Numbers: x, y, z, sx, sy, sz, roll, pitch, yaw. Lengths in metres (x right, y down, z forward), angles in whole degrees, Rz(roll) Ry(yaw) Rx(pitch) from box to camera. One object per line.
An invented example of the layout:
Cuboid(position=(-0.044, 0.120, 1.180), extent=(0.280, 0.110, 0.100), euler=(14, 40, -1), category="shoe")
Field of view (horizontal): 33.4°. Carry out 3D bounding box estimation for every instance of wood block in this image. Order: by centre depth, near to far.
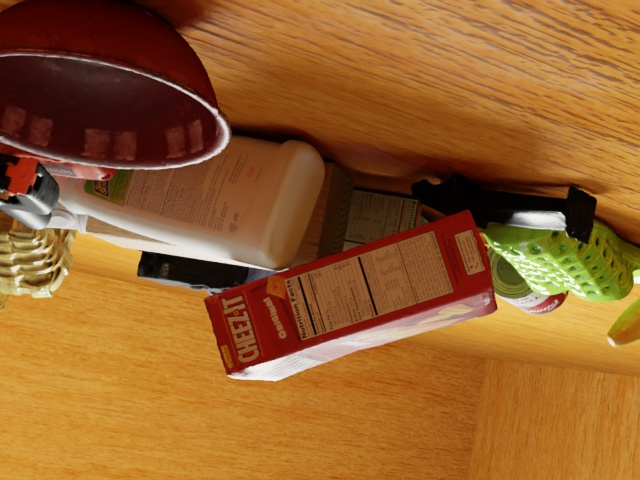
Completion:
Cuboid(position=(-0.084, -0.029, 0.928), extent=(0.206, 0.091, 0.090), euler=(9, 173, 15), category="wood block")

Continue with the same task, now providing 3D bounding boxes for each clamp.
Cuboid(position=(-0.265, -0.048, 0.813), extent=(0.164, 0.036, 0.210), euler=(21, 170, -23), category="clamp")

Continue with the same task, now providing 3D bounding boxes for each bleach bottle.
Cuboid(position=(-0.128, -0.053, 0.853), extent=(0.251, 0.102, 0.068), euler=(16, 170, 25), category="bleach bottle")

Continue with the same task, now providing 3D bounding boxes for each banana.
Cuboid(position=(0.354, 0.063, 1.044), extent=(0.197, 0.070, 0.037), euler=(-8, -144, -42), category="banana")

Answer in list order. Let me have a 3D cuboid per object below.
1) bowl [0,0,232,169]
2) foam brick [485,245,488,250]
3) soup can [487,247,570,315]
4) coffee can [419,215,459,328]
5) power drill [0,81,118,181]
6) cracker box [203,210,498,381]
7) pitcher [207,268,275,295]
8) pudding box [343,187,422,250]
Cuboid(position=(-0.126, -0.092, 0.592), extent=(0.162, 0.055, 0.162), euler=(6, 164, 1), category="bowl")
Cuboid(position=(0.135, 0.025, 1.176), extent=(0.078, 0.053, 0.051), euler=(3, 170, 42), category="foam brick")
Cuboid(position=(0.214, 0.037, 1.103), extent=(0.069, 0.068, 0.102), euler=(6, 171, 28), category="soup can")
Cuboid(position=(0.094, 0.028, 1.066), extent=(0.103, 0.103, 0.140), euler=(6, 172, 30), category="coffee can")
Cuboid(position=(-0.211, -0.094, 0.752), extent=(0.185, 0.057, 0.187), euler=(11, 171, 19), category="power drill")
Cuboid(position=(0.034, 0.053, 0.862), extent=(0.214, 0.072, 0.164), euler=(-19, 168, 6), category="cracker box")
Cuboid(position=(-0.035, 0.050, 1.327), extent=(0.149, 0.145, 0.242), euler=(-25, 154, 22), category="pitcher")
Cuboid(position=(0.032, -0.002, 0.976), extent=(0.113, 0.090, 0.039), euler=(10, 171, 7), category="pudding box")
